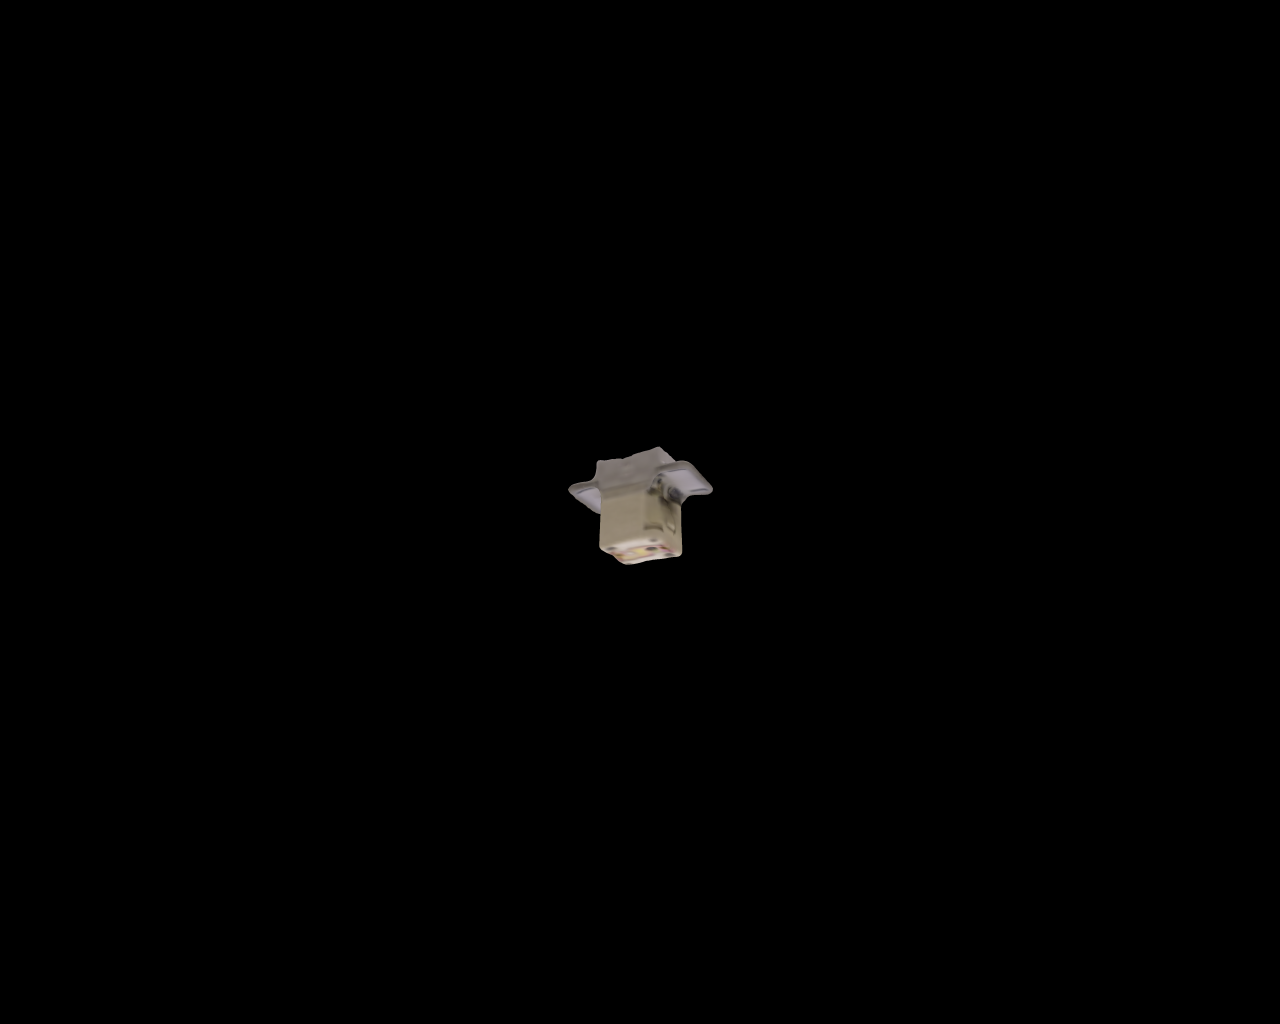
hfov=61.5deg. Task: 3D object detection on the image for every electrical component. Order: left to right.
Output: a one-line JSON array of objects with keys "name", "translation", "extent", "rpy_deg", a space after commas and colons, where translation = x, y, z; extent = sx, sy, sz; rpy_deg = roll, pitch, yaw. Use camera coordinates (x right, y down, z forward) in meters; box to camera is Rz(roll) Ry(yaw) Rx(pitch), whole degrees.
[{"name": "electrical component", "translation": [0.001, -0.003, 0.650], "extent": [0.081, 0.064, 0.042], "rpy_deg": [-12, -27, 25]}]
